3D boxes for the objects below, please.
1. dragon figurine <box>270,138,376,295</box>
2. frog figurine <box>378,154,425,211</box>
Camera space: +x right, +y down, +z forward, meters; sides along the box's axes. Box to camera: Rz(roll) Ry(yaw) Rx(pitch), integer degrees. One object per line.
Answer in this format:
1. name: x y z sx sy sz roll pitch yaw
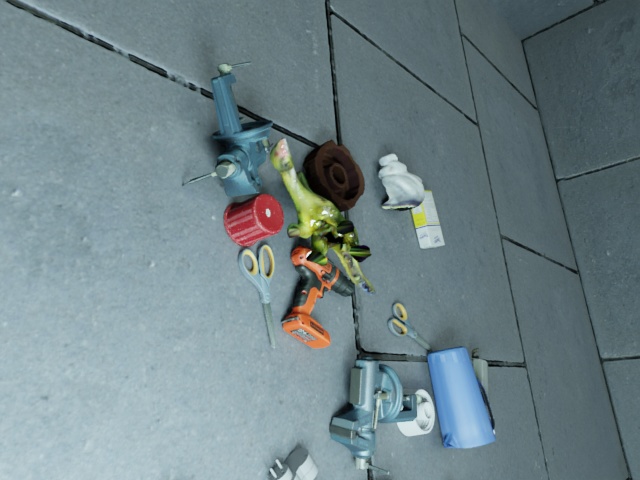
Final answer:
1. dragon figurine: 0.003 -0.055 1.100 0.402 0.122 0.248 55 11 -48
2. frog figurine: 0.230 -0.166 1.448 0.137 0.122 0.160 0 85 -31
